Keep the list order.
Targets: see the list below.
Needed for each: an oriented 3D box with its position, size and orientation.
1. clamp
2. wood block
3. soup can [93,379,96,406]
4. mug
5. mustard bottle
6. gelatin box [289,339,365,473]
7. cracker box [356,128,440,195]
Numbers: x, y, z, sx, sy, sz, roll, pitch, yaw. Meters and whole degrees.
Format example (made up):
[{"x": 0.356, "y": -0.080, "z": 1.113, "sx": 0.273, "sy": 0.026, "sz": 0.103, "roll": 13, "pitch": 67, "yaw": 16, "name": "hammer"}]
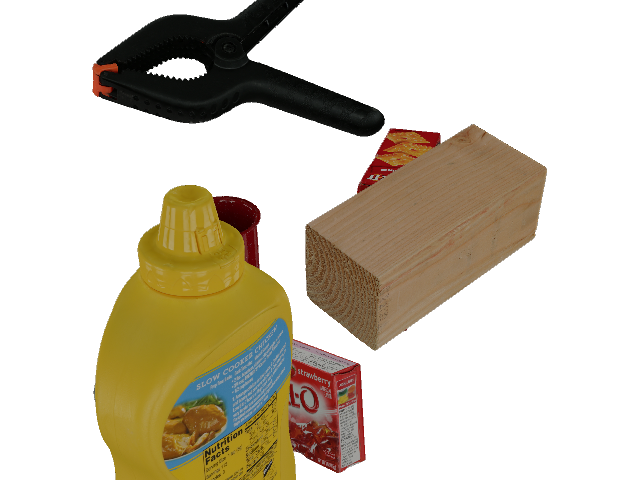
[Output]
[{"x": -0.062, "y": -0.126, "z": 0.797, "sx": 0.209, "sy": 0.165, "sz": 0.036, "roll": -17, "pitch": -27, "yaw": -21, "name": "clamp"}, {"x": 0.092, "y": -0.007, "z": 0.936, "sx": 0.205, "sy": 0.090, "sz": 0.091, "roll": -32, "pitch": 51, "yaw": -29, "name": "wood block"}, {"x": -0.147, "y": 0.120, "z": 0.942, "sx": 0.069, "sy": 0.068, "sz": 0.102, "roll": 0, "pitch": 17, "yaw": 19, "name": "soup can"}, {"x": -0.118, "y": 0.013, "z": 1.218, "sx": 0.093, "sy": 0.081, "sz": 0.117, "roll": 15, "pitch": 38, "yaw": 24, "name": "mug"}, {"x": -0.050, "y": 0.065, "z": 0.447, "sx": 0.058, "sy": 0.192, "sz": 0.096, "roll": 23, "pitch": 38, "yaw": 31, "name": "mustard bottle"}, {"x": -0.010, "y": 0.113, "z": 0.749, "sx": 0.030, "sy": 0.073, "sz": 0.089, "roll": -17, "pitch": 21, "yaw": -39, "name": "gelatin box"}, {"x": 0.086, "y": -0.019, "z": 1.206, "sx": 0.072, "sy": 0.164, "sz": 0.213, "roll": 7, "pitch": 23, "yaw": 11, "name": "cracker box"}]
